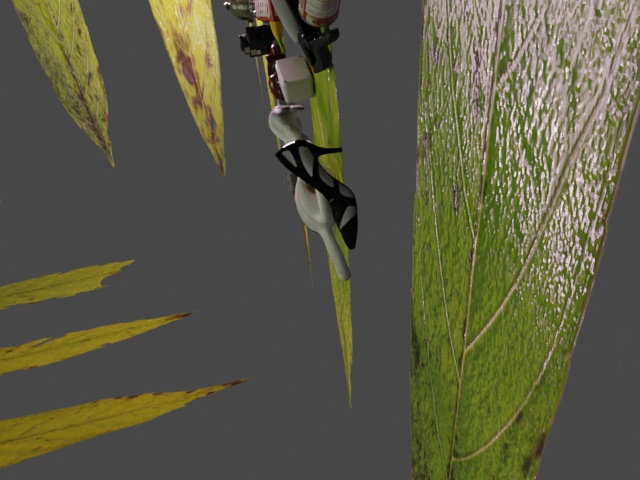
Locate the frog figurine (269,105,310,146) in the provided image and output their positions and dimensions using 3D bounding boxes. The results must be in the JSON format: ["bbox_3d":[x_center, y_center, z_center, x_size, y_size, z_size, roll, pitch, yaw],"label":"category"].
[{"bbox_3d":[-0.092,-0.317,1.528,0.138,0.123,0.158,18,110,60],"label":"frog figurine"}]

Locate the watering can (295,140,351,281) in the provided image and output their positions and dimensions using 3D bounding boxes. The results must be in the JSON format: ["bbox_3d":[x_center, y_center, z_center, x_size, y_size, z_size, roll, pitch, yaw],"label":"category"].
[{"bbox_3d":[0.004,-0.062,1.231,0.222,0.104,0.351,106,151,-78],"label":"watering can"}]
